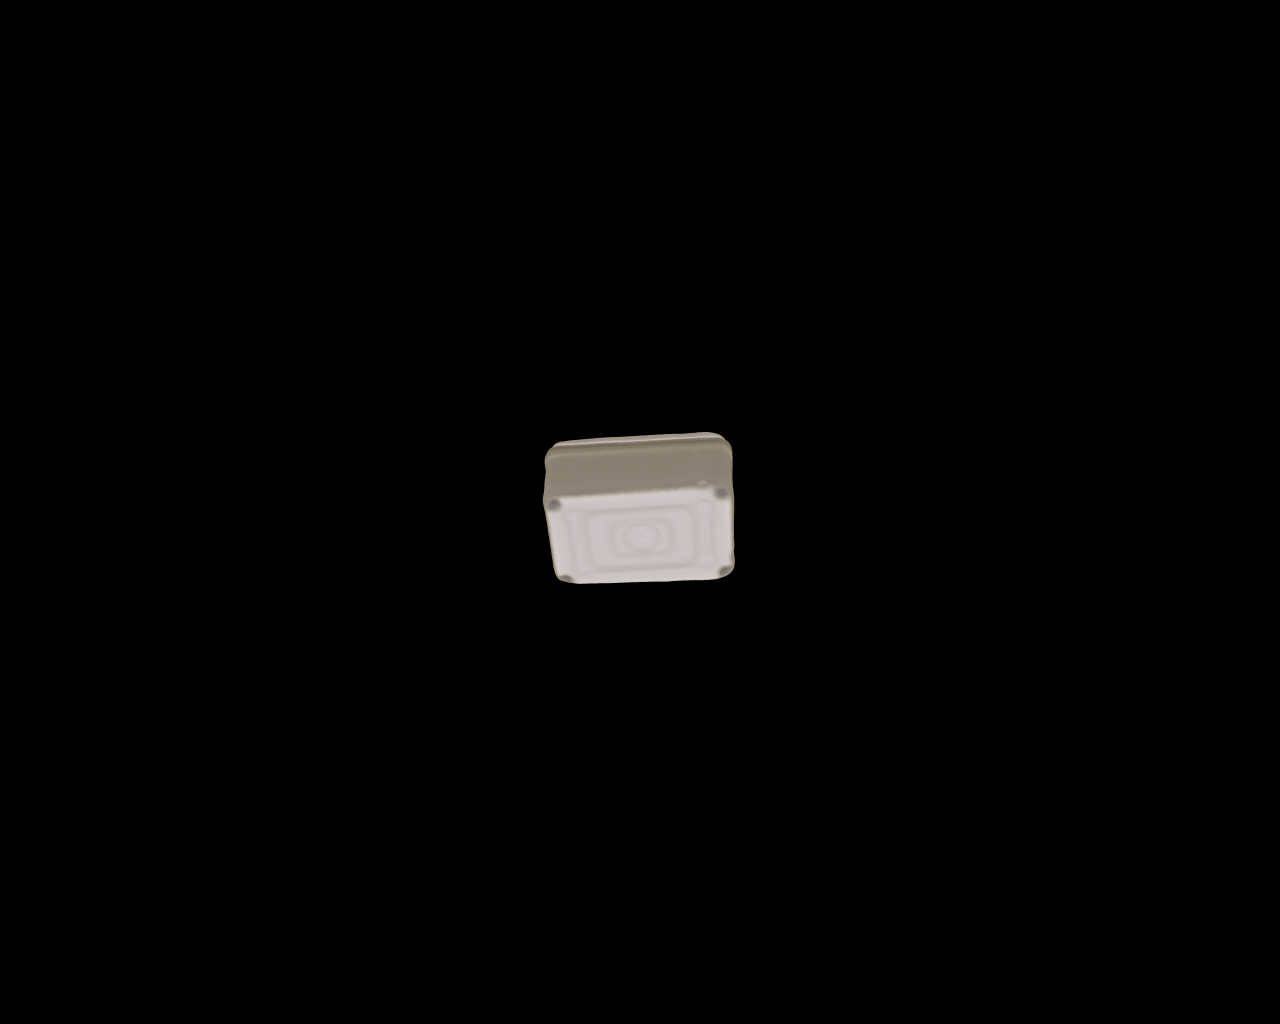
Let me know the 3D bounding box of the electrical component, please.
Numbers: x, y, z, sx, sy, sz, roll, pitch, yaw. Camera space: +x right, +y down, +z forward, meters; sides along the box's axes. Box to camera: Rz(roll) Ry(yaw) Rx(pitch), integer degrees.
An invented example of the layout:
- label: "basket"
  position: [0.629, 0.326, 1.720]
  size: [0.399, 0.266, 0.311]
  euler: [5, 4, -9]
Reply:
- label: "electrical component"
  position: [0.001, -0.003, 0.650]
  size: [0.113, 0.078, 0.057]
  euler: [-2, 40, 2]
